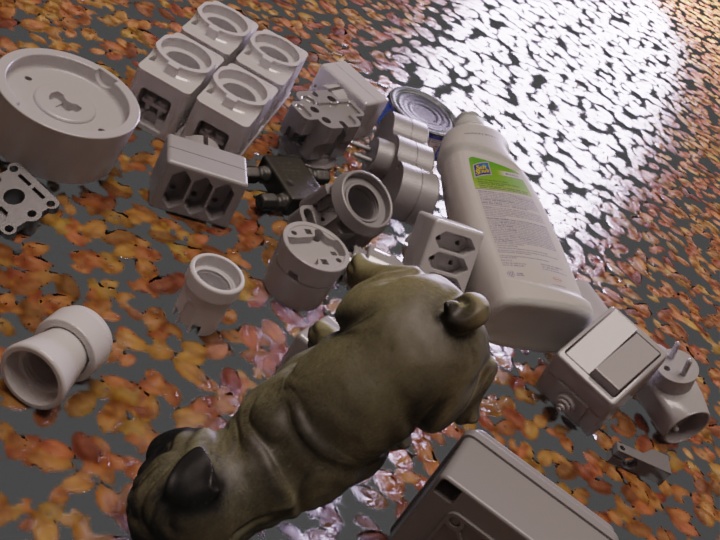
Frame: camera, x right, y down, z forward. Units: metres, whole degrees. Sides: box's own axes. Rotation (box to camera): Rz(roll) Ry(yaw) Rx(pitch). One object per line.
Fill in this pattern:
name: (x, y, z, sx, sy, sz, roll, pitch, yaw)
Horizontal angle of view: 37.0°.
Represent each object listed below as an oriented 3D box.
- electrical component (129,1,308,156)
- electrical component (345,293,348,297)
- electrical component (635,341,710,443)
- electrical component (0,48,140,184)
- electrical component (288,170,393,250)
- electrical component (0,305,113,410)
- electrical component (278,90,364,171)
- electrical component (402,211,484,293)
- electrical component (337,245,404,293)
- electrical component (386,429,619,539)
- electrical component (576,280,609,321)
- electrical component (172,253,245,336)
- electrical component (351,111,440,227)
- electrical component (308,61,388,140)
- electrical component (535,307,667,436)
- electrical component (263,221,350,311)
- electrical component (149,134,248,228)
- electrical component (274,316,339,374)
electrical component: (-0.125, -0.173, 0.970, 0.105, 0.060, 0.186, 29, 33, -3)
electrical component: (0.022, 0.035, 0.810, 0.077, 0.065, 0.047, 39, 34, 12)
electrical component: (0.264, 0.094, 0.914, 0.043, 0.079, 0.077, -12, 49, -17)
electrical component: (-0.227, -0.110, 0.807, 0.108, 0.060, 0.108, 21, 35, -15)
electrical component: (-0.010, -0.047, 0.884, 0.078, 0.057, 0.058, -4, 70, -41)
electrical component: (-0.182, 0.051, 0.648, 0.045, 0.045, 0.055, 34, 33, 4)
electrical component: (-0.040, -0.123, 0.975, 0.078, 0.057, 0.058, -13, 53, -46)
electrical component: (0.060, -0.014, 0.911, 0.047, 0.065, 0.077, 16, 8, -22)
electrical component: (0.000, 0.000, 0.859, 0.062, 0.043, 0.043, 23, 34, -9)
electrical component: (0.077, 0.169, 0.642, 0.109, 0.108, 0.056, 36, 36, 7)
electrical component: (0.206, 0.052, 0.953, 0.043, 0.043, 0.081, 2, 43, -36)
electrical component: (-0.107, 0.018, 0.749, 0.040, 0.046, 0.040, 21, 35, -15)
electrical component: (0.026, -0.101, 1.002, 0.074, 0.052, 0.138, 19, 35, -19)
electrical component: (-0.025, -0.162, 1.046, 0.066, 0.047, 0.077, 44, 36, 19)
electrical component: (0.192, 0.083, 0.870, 0.096, 0.061, 0.062, -34, 68, -33)
electrical component: (-0.043, -0.002, 0.824, 0.055, 0.047, 0.055, 21, 35, -15)
electrical component: (-0.130, -0.082, 0.859, 0.066, 0.047, 0.076, 16, 36, -22)
electrical component: (-0.028, 0.079, 0.730, 0.066, 0.047, 0.077, 40, 34, 13)
